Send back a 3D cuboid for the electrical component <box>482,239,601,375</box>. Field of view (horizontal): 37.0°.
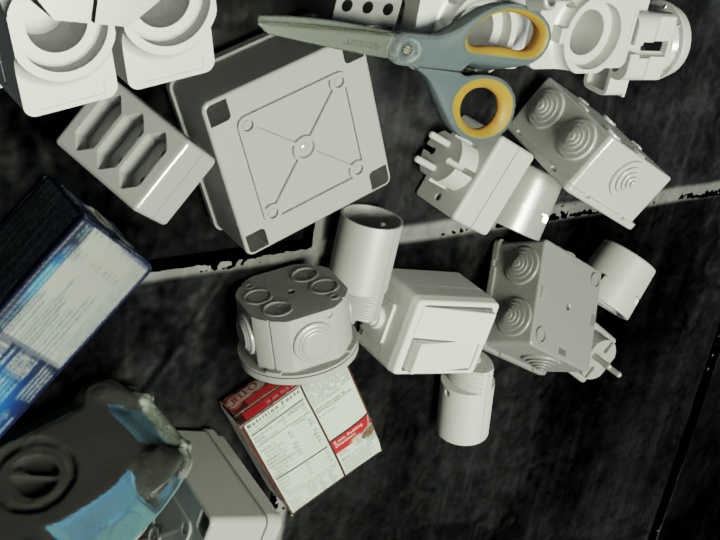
[{"bbox_3d":[0.142,0.029,0.834,0.100,0.048,0.099,25,69,-43],"label":"electrical component"}]

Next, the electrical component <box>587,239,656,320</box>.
[{"bbox_3d":[0.212,0.007,0.894,0.055,0.055,0.047,33,91,-44],"label":"electrical component"}]

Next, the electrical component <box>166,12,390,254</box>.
[{"bbox_3d":[-0.046,-0.083,0.645,0.109,0.056,0.108,-29,130,-19],"label":"electrical component"}]

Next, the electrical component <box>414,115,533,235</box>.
[{"bbox_3d":[0.068,-0.072,0.743,0.077,0.047,0.065,23,102,-43],"label":"electrical component"}]

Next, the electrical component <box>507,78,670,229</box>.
[{"bbox_3d":[0.164,-0.085,0.772,0.100,0.099,0.048,23,114,-43],"label":"electrical component"}]

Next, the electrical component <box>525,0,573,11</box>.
[{"bbox_3d":[0.127,-0.182,0.619,0.048,0.055,0.066,13,92,-41],"label":"electrical component"}]

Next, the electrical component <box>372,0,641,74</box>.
[{"bbox_3d":[0.103,-0.186,0.690,0.186,0.060,0.105,-8,121,-33],"label":"electrical component"}]

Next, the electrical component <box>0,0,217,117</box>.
[{"bbox_3d":[-0.136,-0.178,0.518,0.105,0.060,0.186,-20,127,-25],"label":"electrical component"}]

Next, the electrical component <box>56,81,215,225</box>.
[{"bbox_3d":[-0.118,-0.062,0.606,0.047,0.066,0.077,-51,163,1],"label":"electrical component"}]

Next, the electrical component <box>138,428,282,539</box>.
[{"bbox_3d":[-0.114,0.179,0.722,0.056,0.109,0.108,9,111,-37],"label":"electrical component"}]

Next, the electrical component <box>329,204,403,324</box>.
[{"bbox_3d":[0.000,0.000,0.740,0.043,0.043,0.081,-5,119,-34],"label":"electrical component"}]

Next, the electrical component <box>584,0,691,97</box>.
[{"bbox_3d":[0.200,-0.166,0.776,0.057,0.058,0.078,-6,120,-31],"label":"electrical component"}]

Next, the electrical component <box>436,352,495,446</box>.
[{"bbox_3d":[0.086,0.095,0.862,0.043,0.043,0.081,-15,125,-29],"label":"electrical component"}]

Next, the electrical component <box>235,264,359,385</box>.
[{"bbox_3d":[-0.042,0.035,0.706,0.080,0.080,0.051,-21,123,-25],"label":"electrical component"}]

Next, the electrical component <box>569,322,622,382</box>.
[{"bbox_3d":[0.186,0.065,0.894,0.047,0.077,0.066,-53,134,3],"label":"electrical component"}]

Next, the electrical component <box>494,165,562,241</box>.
[{"bbox_3d":[0.116,-0.054,0.786,0.055,0.055,0.047,18,102,-42],"label":"electrical component"}]

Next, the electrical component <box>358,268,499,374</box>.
[{"bbox_3d":[0.046,0.039,0.786,0.096,0.061,0.061,4,114,-38],"label":"electrical component"}]
